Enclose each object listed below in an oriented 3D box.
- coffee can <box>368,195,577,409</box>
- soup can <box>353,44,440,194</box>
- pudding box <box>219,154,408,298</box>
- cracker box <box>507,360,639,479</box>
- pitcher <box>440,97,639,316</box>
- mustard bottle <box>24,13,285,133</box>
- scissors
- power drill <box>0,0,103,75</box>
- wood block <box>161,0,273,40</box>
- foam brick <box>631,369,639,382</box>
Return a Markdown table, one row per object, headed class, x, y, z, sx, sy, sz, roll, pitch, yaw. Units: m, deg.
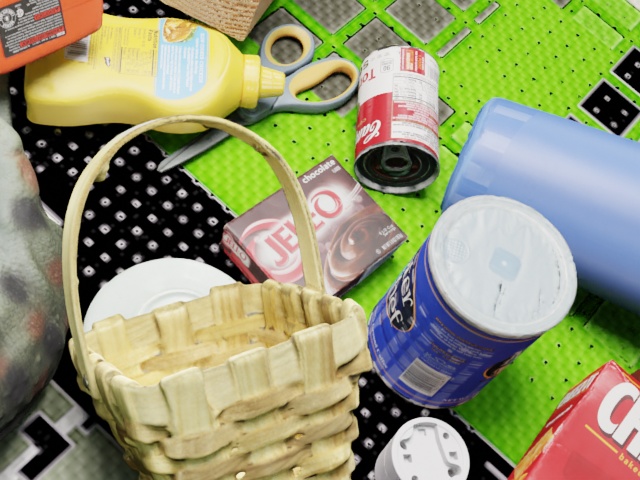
| class | x | y | z | sx | sy | sz | roll | pitch | yaw |
| --- | --- | --- | --- | --- | --- | --- | --- | --- | --- |
| coffee can | 0.101 | 0.047 | 0.747 | 0.102 | 0.140 | 0.103 | 7 | 60 | -13 |
| soup can | 0.063 | -0.098 | 0.859 | 0.068 | 0.069 | 0.102 | 11 | 59 | -11 |
| pudding box | -0.005 | 0.001 | 0.800 | 0.113 | 0.039 | 0.090 | -35 | 77 | -30 |
| cracker box | 0.199 | 0.212 | 0.727 | 0.164 | 0.072 | 0.213 | 41 | 58 | 7 |
| pitcher | 0.224 | -0.020 | 0.829 | 0.243 | 0.149 | 0.145 | 23 | 61 | 8 |
| mustard bottle | -0.122 | -0.127 | 0.811 | 0.191 | 0.058 | 0.096 | 3 | 55 | -8 |
| scissors | -0.060 | -0.121 | 0.864 | 0.201 | 0.016 | 0.096 | -21 | 68 | -26 |
| power drill | -0.244 | -0.186 | 0.776 | 0.188 | 0.057 | 0.184 | 24 | 45 | 36 |
| wood block | -0.054 | -0.259 | 0.863 | 0.090 | 0.091 | 0.206 | 27 | 40 | -2 |
| foam brick | 0.284 | 0.121 | 0.816 | 0.078 | 0.053 | 0.051 | 5 | 61 | -16 |
